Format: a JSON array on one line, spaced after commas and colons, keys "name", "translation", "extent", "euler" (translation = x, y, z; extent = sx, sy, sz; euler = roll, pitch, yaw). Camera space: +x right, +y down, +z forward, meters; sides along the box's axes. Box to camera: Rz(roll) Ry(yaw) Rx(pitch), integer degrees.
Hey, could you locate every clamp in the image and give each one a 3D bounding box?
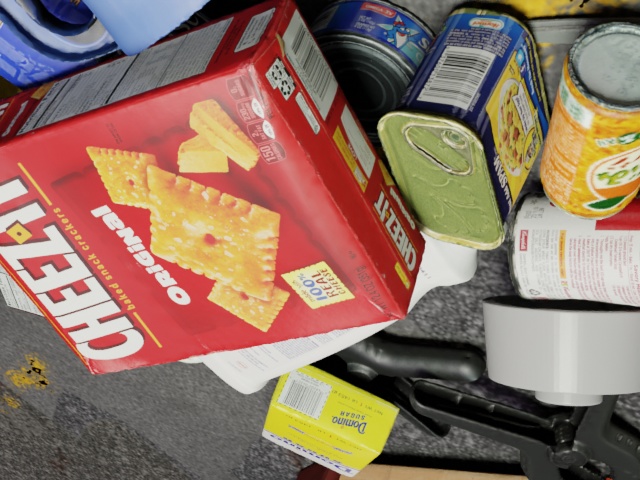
[{"name": "clamp", "translation": [0.040, 0.103, 0.840], "extent": [0.171, 0.039, 0.120], "euler": [18, 138, 13]}, {"name": "clamp", "translation": [0.172, 0.147, 0.792], "extent": [0.165, 0.036, 0.210], "euler": [-13, 133, 24]}]

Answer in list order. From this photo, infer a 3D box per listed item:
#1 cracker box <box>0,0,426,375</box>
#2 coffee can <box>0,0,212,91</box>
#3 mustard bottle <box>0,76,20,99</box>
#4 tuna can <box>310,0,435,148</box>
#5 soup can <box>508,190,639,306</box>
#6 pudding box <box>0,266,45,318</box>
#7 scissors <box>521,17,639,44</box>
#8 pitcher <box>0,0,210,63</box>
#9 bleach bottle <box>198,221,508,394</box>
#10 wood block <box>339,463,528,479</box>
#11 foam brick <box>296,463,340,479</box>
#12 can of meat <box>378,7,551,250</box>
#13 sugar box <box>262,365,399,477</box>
[{"name": "cracker box", "translation": [-0.075, -0.016, 0.569], "extent": [0.214, 0.072, 0.164], "euler": [-14, 125, 28]}, {"name": "coffee can", "translation": [-0.117, -0.108, 0.627], "extent": [0.140, 0.102, 0.103], "euler": [37, 143, -12]}, {"name": "mustard bottle", "translation": [-0.240, -0.055, 0.807], "extent": [0.096, 0.058, 0.192], "euler": [47, 141, -10]}, {"name": "tuna can", "translation": [0.027, -0.094, 0.610], "extent": [0.086, 0.033, 0.086], "euler": [18, 143, 14]}, {"name": "soup can", "translation": [0.168, 0.005, 0.612], "extent": [0.102, 0.068, 0.068], "euler": [1, 137, 32]}, {"name": "pudding box", "translation": [-0.229, 0.032, 0.924], "extent": [0.114, 0.039, 0.090], "euler": [16, 142, 18]}, {"name": "scissors", "translation": [0.186, -0.090, 0.528], "extent": [0.202, 0.016, 0.096], "euler": [-5, 137, 43]}, {"name": "pitcher", "translation": [-0.127, -0.207, 0.487], "extent": [0.242, 0.149, 0.145], "euler": [47, 159, -19]}, {"name": "bleach bottle", "translation": [0.015, 0.028, 0.694], "extent": [0.251, 0.068, 0.102], "euler": [-22, 122, 39]}, {"name": "wood block", "translation": [0.116, 0.253, 0.917], "extent": [0.206, 0.090, 0.090], "euler": [-3, 147, 35]}, {"name": "foam brick", "translation": [0.008, 0.248, 1.025], "extent": [0.053, 0.051, 0.078], "euler": [35, 144, -11]}, {"name": "can of meat", "translation": [0.081, -0.059, 0.567], "extent": [0.058, 0.083, 0.102], "euler": [13, 148, 29]}, {"name": "sugar box", "translation": [0.003, 0.151, 0.876], "extent": [0.093, 0.048, 0.176], "euler": [25, 159, 4]}]
